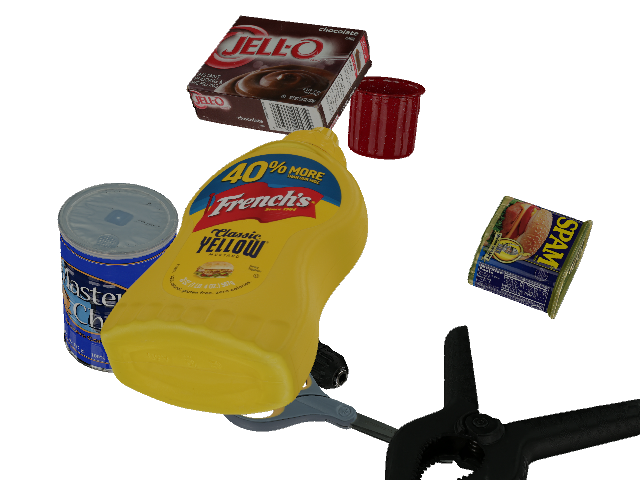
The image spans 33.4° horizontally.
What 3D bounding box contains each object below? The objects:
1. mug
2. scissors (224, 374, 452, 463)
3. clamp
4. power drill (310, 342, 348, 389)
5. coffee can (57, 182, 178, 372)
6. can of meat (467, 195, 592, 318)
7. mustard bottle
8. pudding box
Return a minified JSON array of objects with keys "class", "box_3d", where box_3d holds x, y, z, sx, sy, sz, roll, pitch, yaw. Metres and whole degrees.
[{"class":"mug","box_3d":[0.083,-0.150,1.294,0.093,0.081,0.117,19,26,32]},{"class":"scissors","box_3d":[0.002,0.152,0.882,0.202,0.016,0.096,32,46,25]},{"class":"clamp","box_3d":[0.104,0.132,0.736,0.209,0.036,0.165,-27,38,-36]},{"class":"power drill","box_3d":[-0.022,0.048,1.147,0.185,0.188,0.057,24,10,37]},{"class":"coffee can","box_3d":[-0.182,0.034,0.962,0.102,0.140,0.103,5,38,-4]},{"class":"can of meat","box_3d":[0.191,0.012,0.976,0.084,0.057,0.102,20,47,18]},{"class":"mustard bottle","box_3d":[-0.028,0.001,0.546,0.096,0.058,0.191,3,39,21]},{"class":"pudding box","box_3d":[-0.030,-0.124,0.801,0.114,0.090,0.039,13,-37,23]}]
